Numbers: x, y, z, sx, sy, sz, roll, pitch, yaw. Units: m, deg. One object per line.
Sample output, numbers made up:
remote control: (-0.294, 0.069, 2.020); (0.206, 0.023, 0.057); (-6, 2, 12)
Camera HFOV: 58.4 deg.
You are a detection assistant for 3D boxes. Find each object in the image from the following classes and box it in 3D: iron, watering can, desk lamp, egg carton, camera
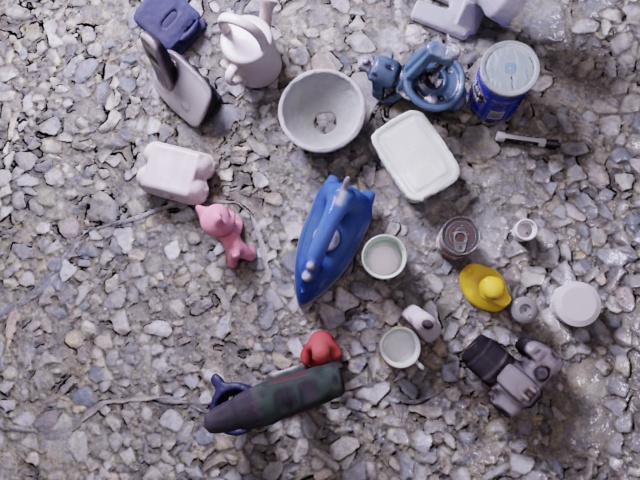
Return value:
iron: (0.010, 0.004, 1.047); (0.118, 0.141, 0.258); (22, 85, 7)
watering can: (-0.135, -0.380, 1.083); (0.101, 0.194, 0.173); (5, 83, 6)
desk lamp: (0.281, -0.460, 1.051); (0.203, 0.213, 0.118); (23, 85, 7)
egg carton: (-0.282, -0.130, 1.125); (0.150, 0.069, 0.107); (14, 84, 6)
camera: (0.332, 0.222, 1.013); (0.136, 0.101, 0.143); (41, 87, 9)

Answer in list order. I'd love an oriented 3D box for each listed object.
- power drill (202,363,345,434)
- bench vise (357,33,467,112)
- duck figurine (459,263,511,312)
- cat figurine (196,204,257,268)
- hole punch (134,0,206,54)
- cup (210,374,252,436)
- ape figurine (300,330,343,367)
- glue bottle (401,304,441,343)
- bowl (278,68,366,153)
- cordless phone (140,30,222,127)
power drill: (-0.068, 0.269, 0.984); (0.229, 0.208, 0.075); (-20, 81, 2)
bench vise: (0.171, -0.296, 1.035); (0.207, 0.220, 0.121); (-2, 82, 4)
duck figurine: (0.304, 0.085, 1.041); (0.104, 0.086, 0.077); (44, 88, 9)
cat figurine: (-0.179, -0.014, 1.076); (0.067, 0.118, 0.128); (-28, 81, 1)
hole punch: (-0.301, -0.444, 1.157); (0.101, 0.091, 0.109); (39, 87, 9)
cup: (-0.153, 0.292, 1.045); (0.091, 0.095, 0.117); (-38, 81, -1)
ape figurine: (0.002, 0.204, 1.046); (0.077, 0.092, 0.076); (9, 83, 6)
glue bottle: (0.180, 0.146, 0.999); (0.078, 0.173, 0.037); (43, 88, 9)
bowl: (0.006, -0.241, 1.114); (0.167, 0.075, 0.167); (-1, 82, 5)
cordless phone: (-0.273, -0.309, 1.089); (0.147, 0.185, 0.094); (42, 87, 9)
